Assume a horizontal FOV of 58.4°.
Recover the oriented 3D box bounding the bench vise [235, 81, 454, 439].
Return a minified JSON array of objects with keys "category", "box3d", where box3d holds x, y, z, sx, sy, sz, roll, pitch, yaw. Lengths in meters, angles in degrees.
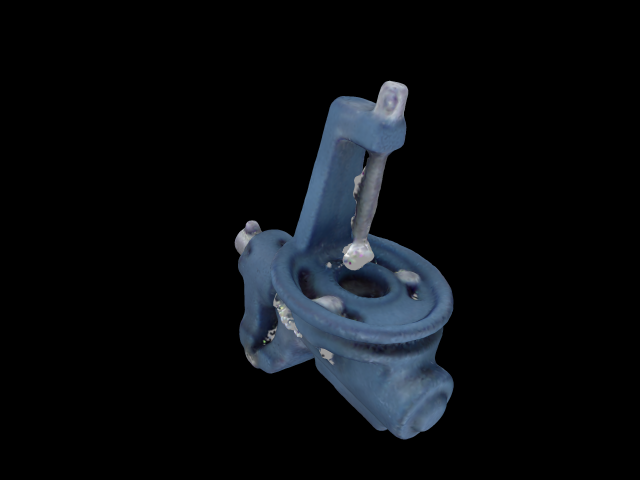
[{"category":"bench vise","box3d":[-0.003,0.004,0.390,0.206,0.220,0.122,11,20,31]}]
